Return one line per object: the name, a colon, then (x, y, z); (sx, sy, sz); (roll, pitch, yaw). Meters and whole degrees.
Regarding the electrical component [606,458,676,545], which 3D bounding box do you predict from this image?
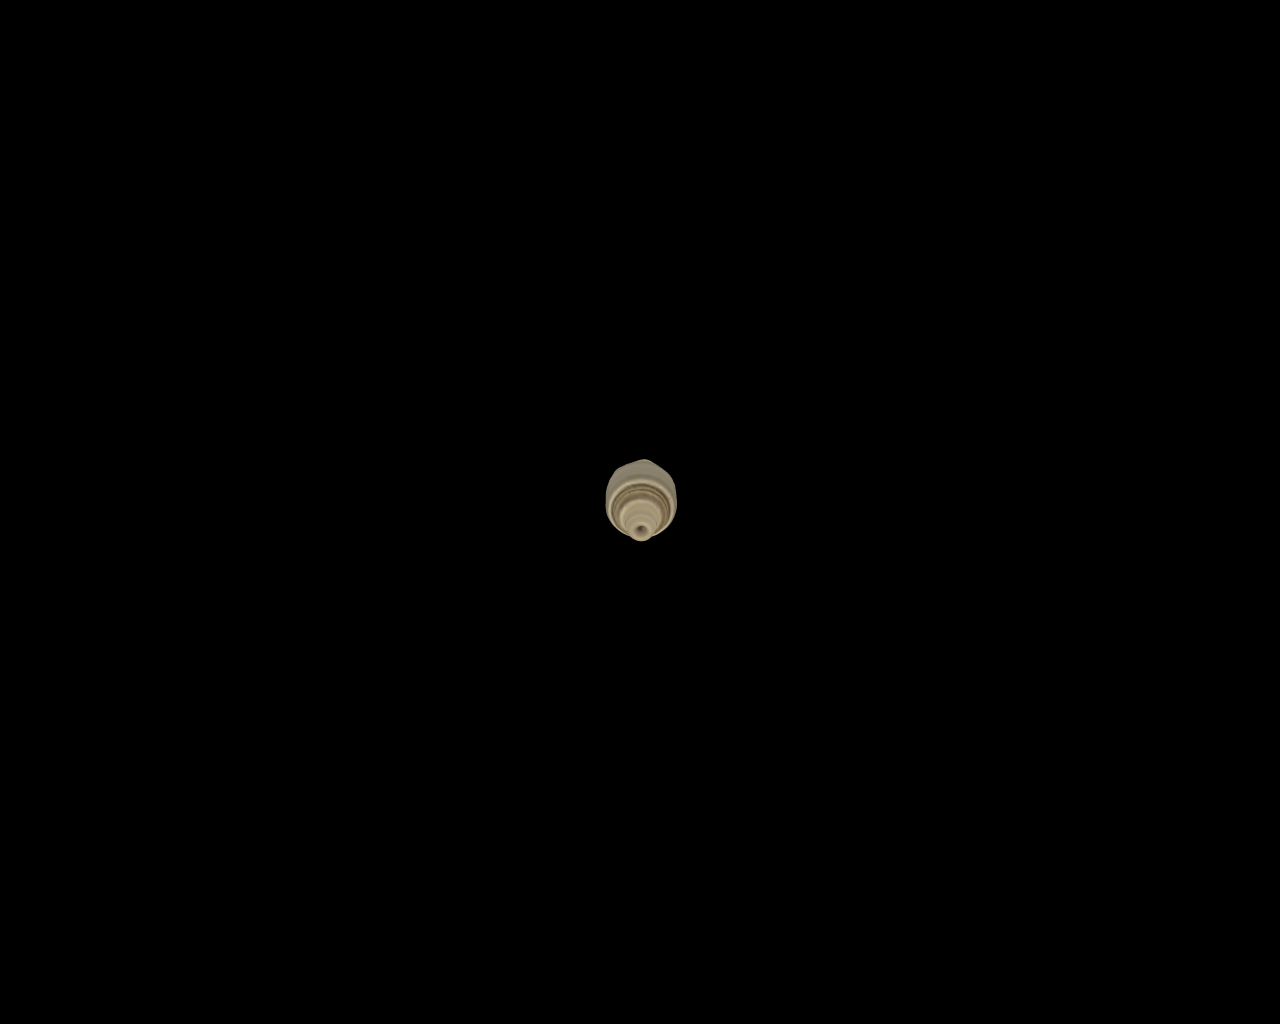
electrical component: (0.001, -0.003, 0.650); (0.043, 0.043, 0.062); (0, 28, 0)
